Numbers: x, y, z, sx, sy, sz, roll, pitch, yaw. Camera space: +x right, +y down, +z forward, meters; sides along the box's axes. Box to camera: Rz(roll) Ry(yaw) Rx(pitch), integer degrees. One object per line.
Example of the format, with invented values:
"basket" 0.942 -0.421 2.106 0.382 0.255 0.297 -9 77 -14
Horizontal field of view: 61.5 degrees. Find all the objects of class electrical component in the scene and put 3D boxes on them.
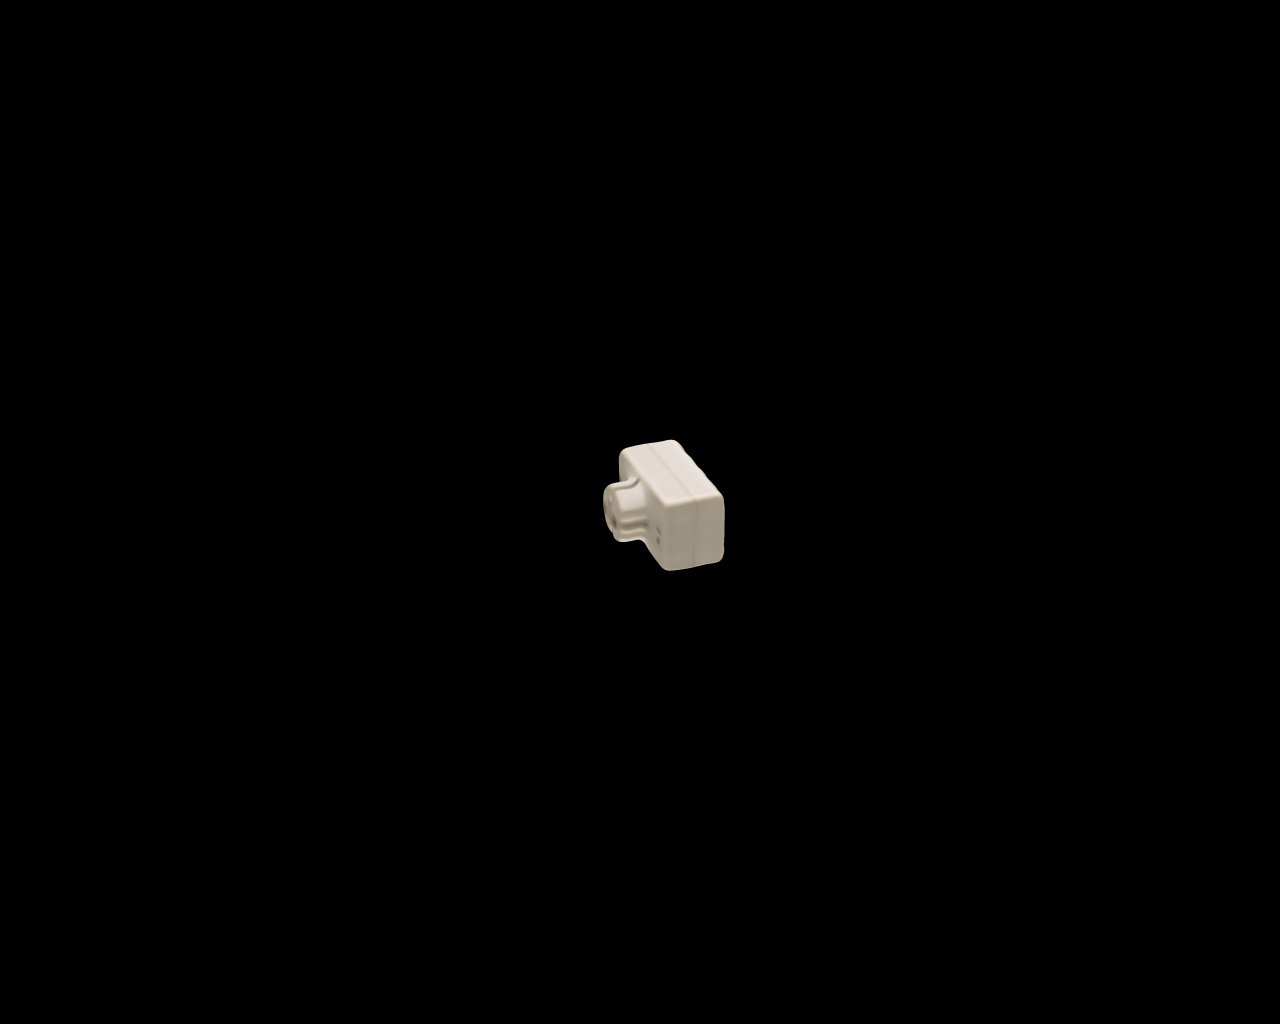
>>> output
"electrical component" 0.001 -0.003 0.650 0.076 0.047 0.083 -9 30 -16
